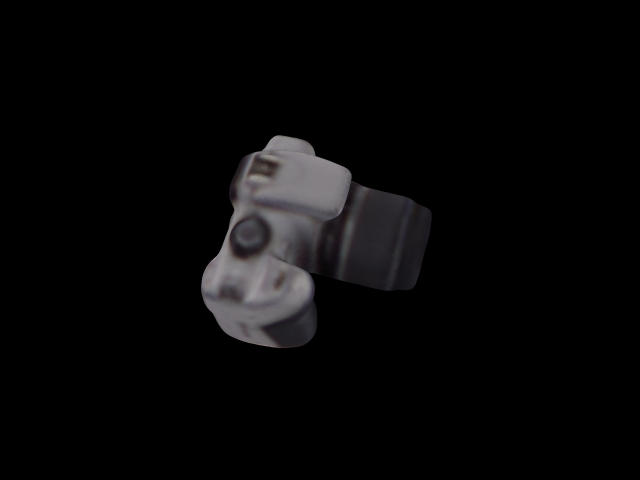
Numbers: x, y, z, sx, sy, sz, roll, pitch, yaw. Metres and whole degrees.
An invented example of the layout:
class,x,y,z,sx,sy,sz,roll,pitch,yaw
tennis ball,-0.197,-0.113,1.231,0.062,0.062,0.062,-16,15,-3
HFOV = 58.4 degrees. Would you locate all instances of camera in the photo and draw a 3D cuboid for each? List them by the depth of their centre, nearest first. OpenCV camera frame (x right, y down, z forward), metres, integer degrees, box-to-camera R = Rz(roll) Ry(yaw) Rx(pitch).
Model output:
class,x,y,z,sx,sy,sz,roll,pitch,yaw
camera,0.004,0.001,0.400,0.136,0.101,0.143,14,64,7
